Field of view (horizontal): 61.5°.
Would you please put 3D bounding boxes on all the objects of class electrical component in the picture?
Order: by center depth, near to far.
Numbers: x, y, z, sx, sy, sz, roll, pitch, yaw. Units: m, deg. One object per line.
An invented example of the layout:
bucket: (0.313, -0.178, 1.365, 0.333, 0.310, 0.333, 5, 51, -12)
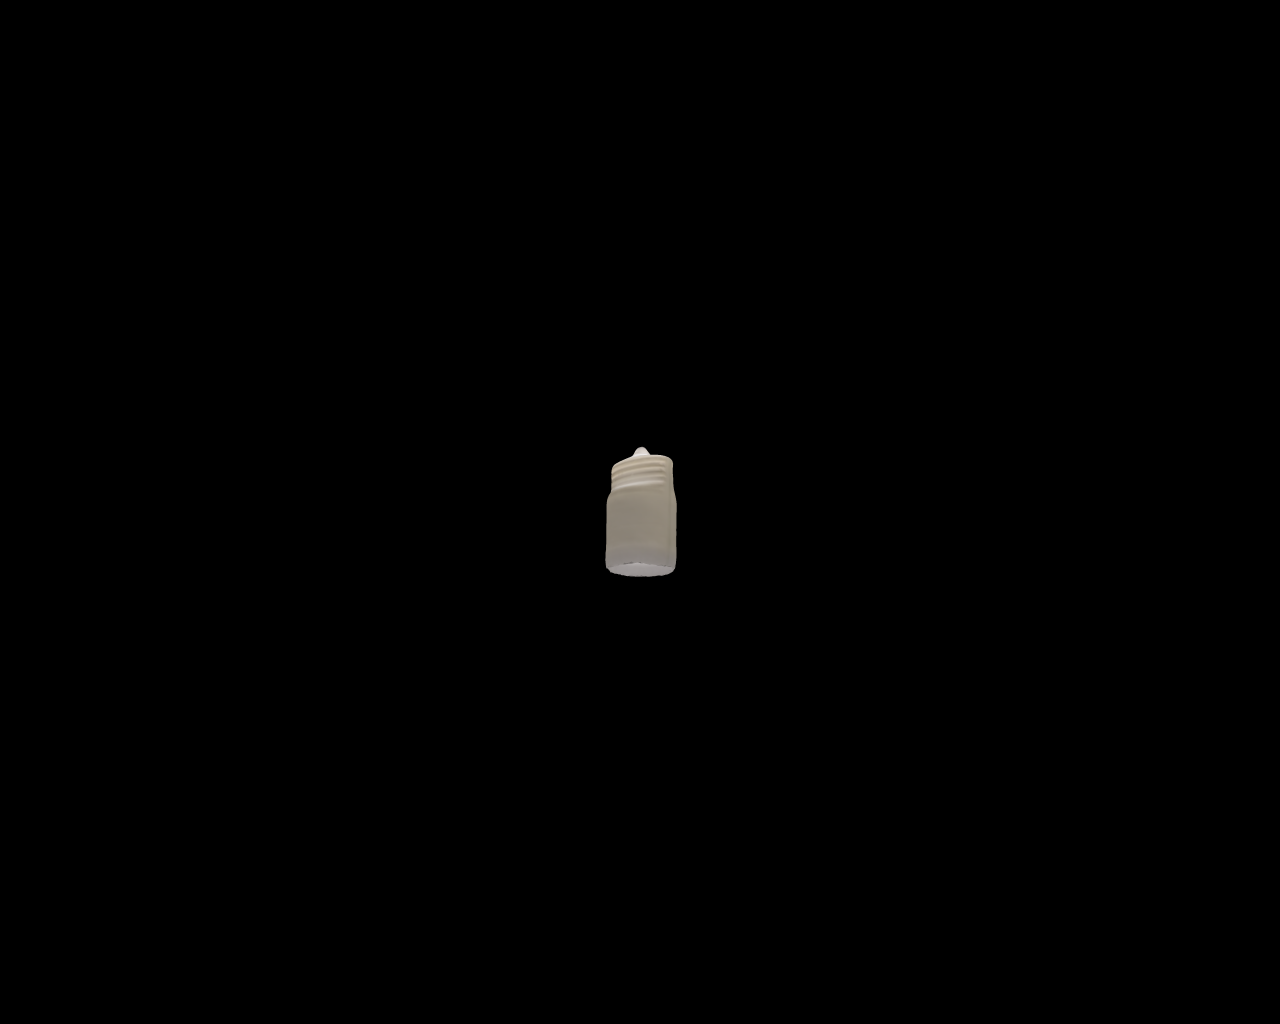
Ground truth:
electrical component: (0.001, -0.003, 0.650, 0.043, 0.081, 0.043, 0, -16, 0)
